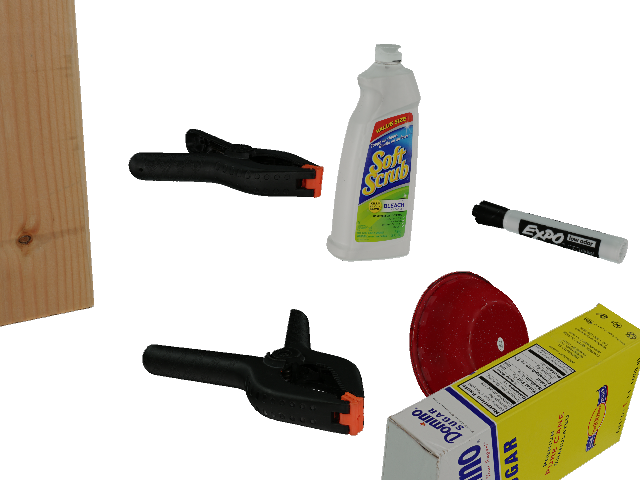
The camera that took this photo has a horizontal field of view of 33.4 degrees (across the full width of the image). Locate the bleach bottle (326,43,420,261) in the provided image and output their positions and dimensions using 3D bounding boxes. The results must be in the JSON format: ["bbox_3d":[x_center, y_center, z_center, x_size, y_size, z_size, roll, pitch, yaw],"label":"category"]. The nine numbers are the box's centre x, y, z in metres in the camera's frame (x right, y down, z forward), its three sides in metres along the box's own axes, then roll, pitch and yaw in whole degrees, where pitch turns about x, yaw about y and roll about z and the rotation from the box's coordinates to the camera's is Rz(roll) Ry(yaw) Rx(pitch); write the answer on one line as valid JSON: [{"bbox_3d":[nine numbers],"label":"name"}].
[{"bbox_3d":[0.065,-0.104,1.261,0.102,0.251,0.068,-4,19,-20],"label":"bleach bottle"}]

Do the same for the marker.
[{"bbox_3d":[0.169,-0.008,0.801,0.121,0.020,0.020,18,10,31],"label":"marker"}]

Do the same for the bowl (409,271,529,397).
[{"bbox_3d":[0.173,0.112,1.146,0.161,0.162,0.055,0,-5,-37],"label":"bowl"}]

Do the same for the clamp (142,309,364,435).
[{"bbox_3d":[-0.025,0.106,0.886,0.164,0.036,0.210,-17,23,-40],"label":"clamp"}]

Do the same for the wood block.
[{"bbox_3d":[-0.190,-0.063,0.606,0.090,0.206,0.090,-11,27,-27],"label":"wood block"}]

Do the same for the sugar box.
[{"bbox_3d":[0.114,0.112,0.625,0.175,0.093,0.048,-25,43,-33],"label":"sugar box"}]

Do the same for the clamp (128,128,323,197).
[{"bbox_3d":[-0.084,-0.066,0.969,0.172,0.039,0.120,13,28,28],"label":"clamp"}]
